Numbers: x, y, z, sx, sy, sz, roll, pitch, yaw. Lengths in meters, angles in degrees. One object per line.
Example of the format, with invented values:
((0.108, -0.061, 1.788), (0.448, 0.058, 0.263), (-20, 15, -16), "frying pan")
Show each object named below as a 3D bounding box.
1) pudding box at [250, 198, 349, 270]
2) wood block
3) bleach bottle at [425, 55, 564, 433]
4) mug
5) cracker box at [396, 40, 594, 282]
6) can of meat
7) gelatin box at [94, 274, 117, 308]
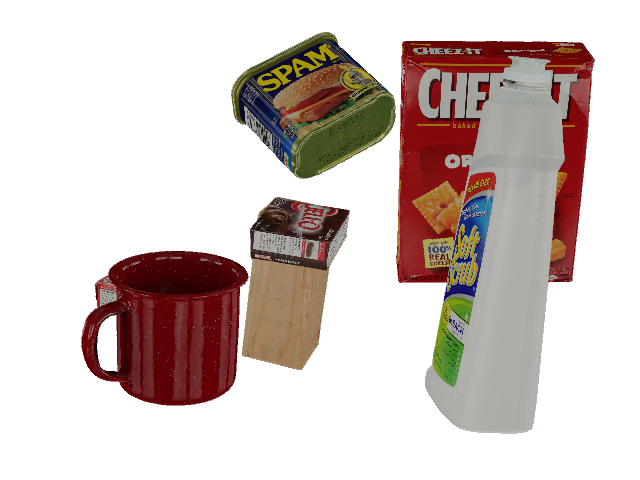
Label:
((-0.022, -0.008, 1.182), (0.090, 0.039, 0.113), (8, 24, 10), "pudding box")
((-0.043, 0.057, 1.451), (0.090, 0.206, 0.090), (12, 22, 11), "wood block")
((0.125, 0.000, 0.738), (0.068, 0.251, 0.102), (3, 13, -9), "bleach bottle")
((-0.106, 0.062, 0.717), (0.117, 0.081, 0.093), (-12, 23, -41), "mug")
((0.152, -0.068, 0.965), (0.164, 0.214, 0.072), (1, 23, 2), "cracker box")
((-0.004, -0.104, 0.831), (0.102, 0.084, 0.057), (-30, -33, -20), "can of meat")
((-0.145, 0.044, 0.954), (0.089, 0.030, 0.073), (10, 20, 18), "gelatin box")
